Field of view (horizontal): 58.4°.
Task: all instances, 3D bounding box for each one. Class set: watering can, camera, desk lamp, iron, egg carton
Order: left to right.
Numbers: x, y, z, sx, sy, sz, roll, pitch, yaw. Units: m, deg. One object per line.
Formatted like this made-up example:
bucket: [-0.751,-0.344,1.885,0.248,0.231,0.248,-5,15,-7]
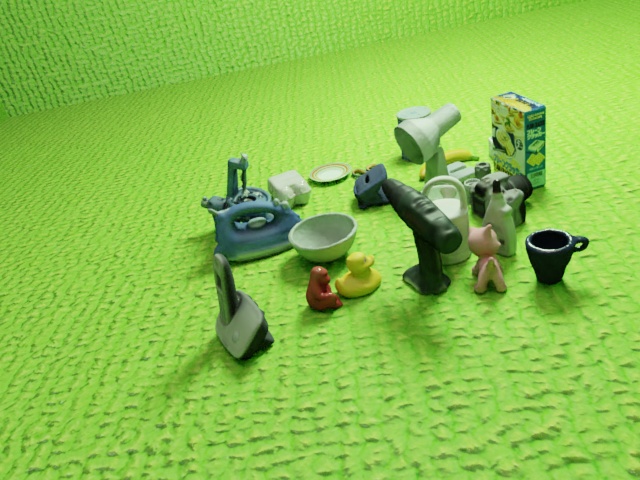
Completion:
iron: [-0.150,-0.042,1.438,0.258,0.142,0.118,-14,30,-2]
egg carton: [-0.092,-0.148,1.664,0.107,0.069,0.150,-21,31,-14]
desk lamp: [0.310,-0.246,1.535,0.203,0.214,0.117,-24,32,-18]
watering can: [0.271,-0.055,1.249,0.101,0.194,0.172,-12,30,1]
camera: [0.447,-0.111,1.368,0.137,0.101,0.142,-22,31,-15]

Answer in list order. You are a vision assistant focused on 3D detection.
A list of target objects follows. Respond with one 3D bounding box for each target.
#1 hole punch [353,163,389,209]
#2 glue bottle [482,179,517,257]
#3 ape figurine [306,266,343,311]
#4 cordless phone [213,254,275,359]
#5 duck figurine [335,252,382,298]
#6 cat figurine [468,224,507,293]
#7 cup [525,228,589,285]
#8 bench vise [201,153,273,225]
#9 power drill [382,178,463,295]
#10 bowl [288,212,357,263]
hole punch: [0.139,-0.148,1.557,0.101,0.091,0.108,-11,30,4]
glue bottle: [0.380,-0.050,1.220,0.037,0.173,0.077,-30,34,-26]
ape figurine: [0.003,0.097,1.196,0.076,0.092,0.078,-7,31,10]
cordless phone: [-0.167,0.127,1.117,0.094,0.185,0.147,-27,33,-23]
duck figurine: [0.077,0.068,1.222,0.105,0.086,0.077,-21,31,-14]
cat figurine: [0.337,0.027,1.161,0.067,0.118,0.128,-7,31,10]
cup: [0.463,0.036,1.122,0.117,0.095,0.091,-8,31,9]
bench vise: [-0.229,-0.117,1.515,0.207,0.220,0.121,-11,30,4]
power drill: [0.204,-0.003,1.171,0.076,0.209,0.228,-24,32,-18]
bowl: [0.013,0.005,1.364,0.167,0.075,0.167,-9,30,6]
